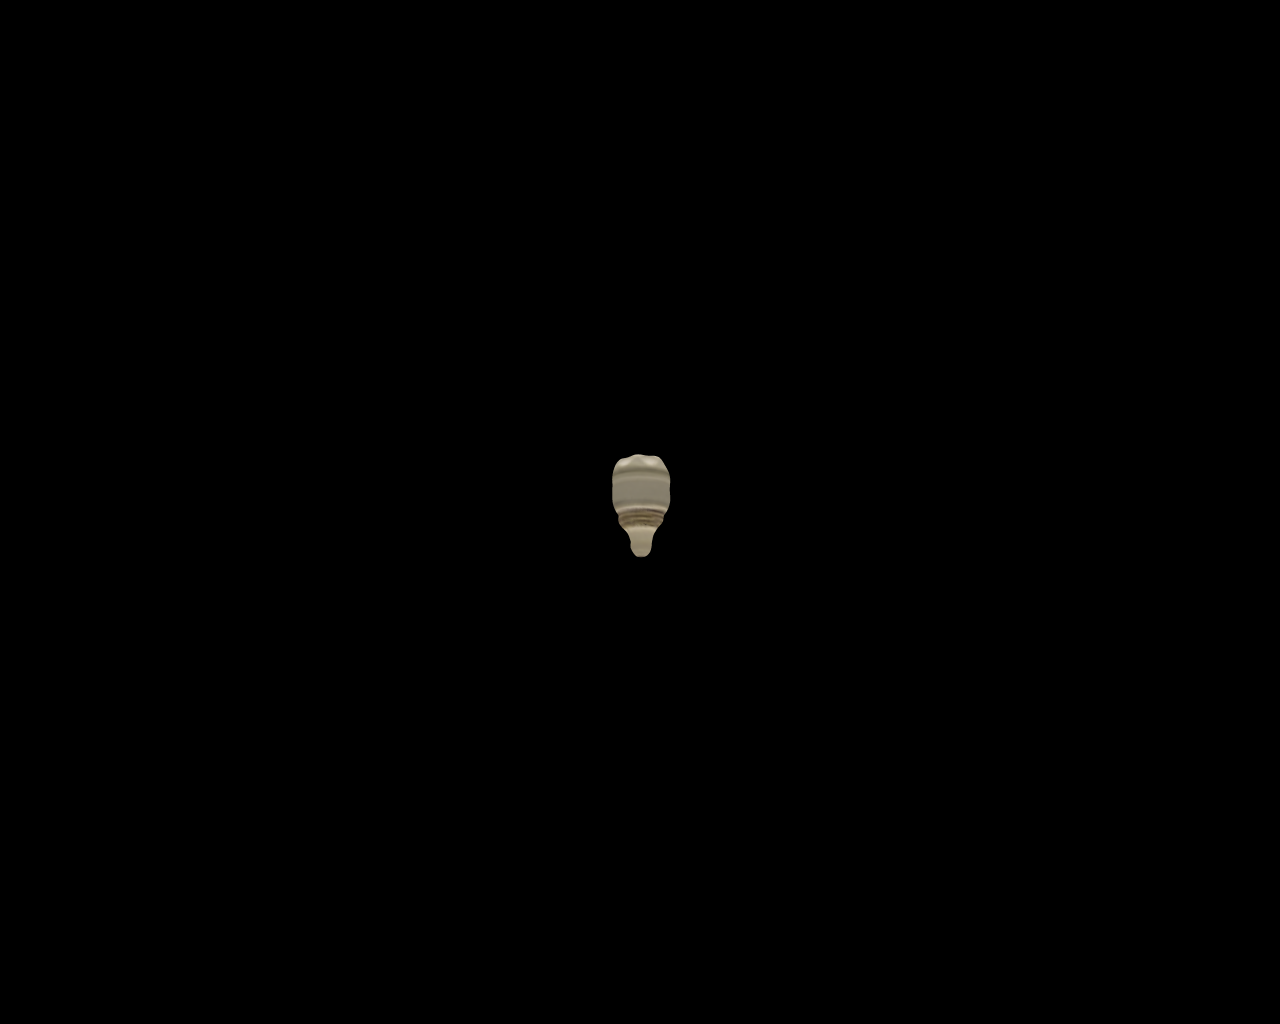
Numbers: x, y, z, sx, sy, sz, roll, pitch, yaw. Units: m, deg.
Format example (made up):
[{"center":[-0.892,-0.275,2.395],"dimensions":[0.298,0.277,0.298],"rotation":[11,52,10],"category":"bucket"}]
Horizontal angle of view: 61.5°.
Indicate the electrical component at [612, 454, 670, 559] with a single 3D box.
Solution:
[{"center":[0.001,-0.003,0.650],"dimensions":[0.035,0.061,0.035],"rotation":[0,-11,0],"category":"electrical component"}]
